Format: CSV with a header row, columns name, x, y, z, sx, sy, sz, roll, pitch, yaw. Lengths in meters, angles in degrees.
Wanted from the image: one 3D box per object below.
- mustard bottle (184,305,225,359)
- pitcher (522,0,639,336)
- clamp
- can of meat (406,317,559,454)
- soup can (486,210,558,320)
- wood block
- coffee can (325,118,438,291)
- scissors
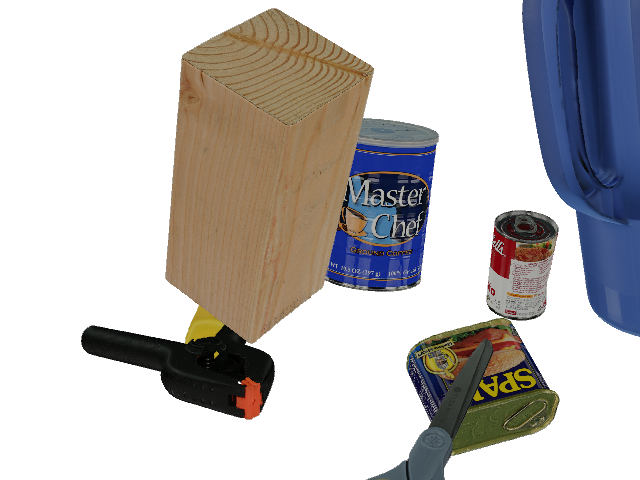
name,x,y,z,sx,sy,sz,roll,pitch,yaw
mustard bottle,-0.102,0.079,1.172,0.058,0.096,0.191,1,27,6
pitcher,0.186,-0.068,0.579,0.149,0.243,0.145,-7,22,8
clamp,-0.091,0.100,0.915,0.164,0.036,0.210,-8,16,-33
can of meat,0.130,0.117,0.873,0.102,0.057,0.084,-13,47,-12
soup can,0.219,0.027,1.164,0.068,0.102,0.068,1,30,-1
wood block,-0.041,-0.040,0.736,0.091,0.206,0.090,35,49,21
coffee can,0.051,-0.035,0.990,0.103,0.140,0.103,5,16,-2
scissors,0.072,0.124,0.569,0.096,0.016,0.201,26,45,33
